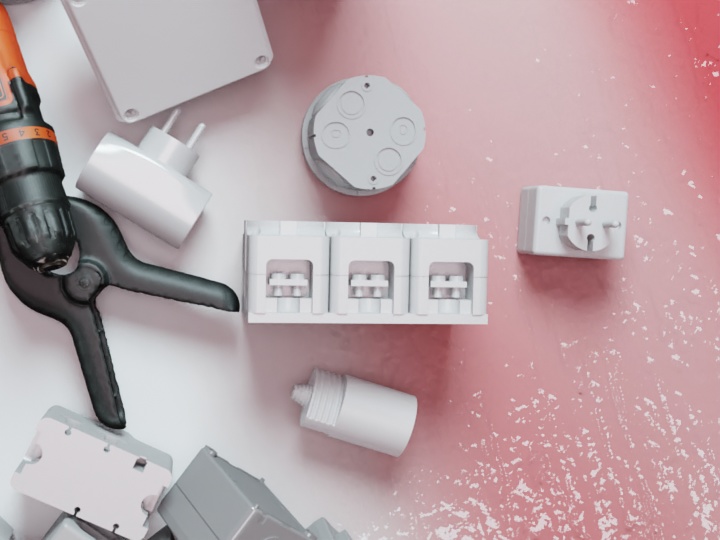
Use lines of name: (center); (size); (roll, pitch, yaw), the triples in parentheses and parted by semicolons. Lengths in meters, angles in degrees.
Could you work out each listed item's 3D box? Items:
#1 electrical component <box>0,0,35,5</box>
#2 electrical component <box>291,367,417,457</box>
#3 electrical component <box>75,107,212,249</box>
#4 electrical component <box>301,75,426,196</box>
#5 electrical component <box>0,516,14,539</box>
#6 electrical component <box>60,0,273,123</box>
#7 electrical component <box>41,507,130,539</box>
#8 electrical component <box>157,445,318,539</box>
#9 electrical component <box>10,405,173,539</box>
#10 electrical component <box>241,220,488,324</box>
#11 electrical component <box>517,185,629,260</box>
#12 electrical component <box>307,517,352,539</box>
electrical component: (-0.227, -0.225, 0.668); (0.108, 0.060, 0.108); (0, 93, -9)
electrical component: (-0.007, 0.094, 0.727); (0.081, 0.043, 0.043); (18, 90, -9)
electrical component: (-0.131, -0.067, 0.699); (0.077, 0.044, 0.079); (32, 87, -9)
electrical component: (0.003, -0.090, 0.716); (0.080, 0.051, 0.080); (0, 93, -9)
electrical component: (-0.253, 0.176, 0.668); (0.050, 0.089, 0.055); (-42, 98, -5)
electrical component: (-0.121, -0.161, 0.664); (0.109, 0.056, 0.108); (-24, 140, -7)
electrical component: (-0.191, 0.197, 0.691); (0.047, 0.066, 0.076); (38, 87, -9)
electrical component: (-0.086, 0.164, 0.696); (0.061, 0.096, 0.062); (-53, 128, -3)
electrical component: (-0.171, 0.129, 0.696); (0.089, 0.056, 0.050); (26, 88, -9)
electrical component: (0.000, 0.000, 0.700); (0.150, 0.089, 0.061); (1, 92, -9)
electrical component: (0.150, -0.032, 0.729); (0.066, 0.077, 0.047); (3, 92, -9)
electrical component: (-0.010, 0.221, 0.723); (0.061, 0.062, 0.096); (-40, 98, -5)
